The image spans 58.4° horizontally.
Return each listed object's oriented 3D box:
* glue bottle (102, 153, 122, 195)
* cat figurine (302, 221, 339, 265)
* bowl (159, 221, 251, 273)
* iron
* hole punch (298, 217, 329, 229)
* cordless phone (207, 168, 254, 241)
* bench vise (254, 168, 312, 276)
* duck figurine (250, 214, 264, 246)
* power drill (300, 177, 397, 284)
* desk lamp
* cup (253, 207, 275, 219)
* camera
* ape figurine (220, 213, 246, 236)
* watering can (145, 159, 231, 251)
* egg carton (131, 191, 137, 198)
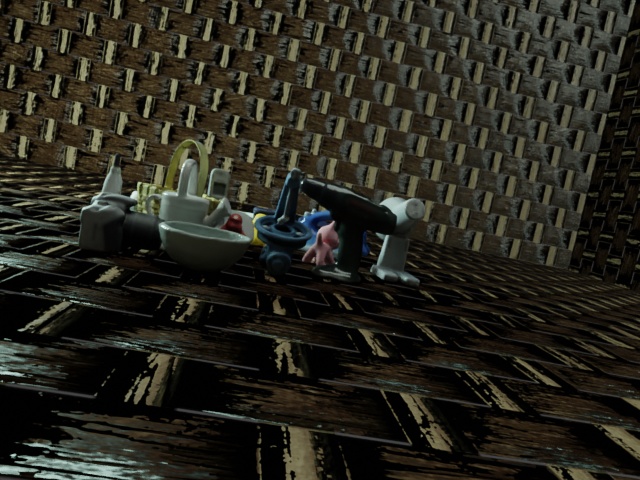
[{"bbox_3d":[-0.452,-0.102,1.245,0.037,0.173,0.078,11,5,-13],"label":"glue bottle"},{"bbox_3d":[0.013,0.005,1.454,0.067,0.118,0.128,14,6,20],"label":"cat figurine"},{"bbox_3d":[-0.213,0.018,1.041,0.167,0.075,0.167,12,5,-1],"label":"bowl"},{"bbox_3d":[0.025,-0.025,1.674,0.258,0.141,0.119,13,5,7],"label":"iron"},{"bbox_3d":[-0.019,-0.023,1.829,0.109,0.091,0.101,11,5,-13],"label":"hole punch"},{"bbox_3d":[-0.233,-0.083,1.475,0.148,0.185,0.093,9,6,-31],"label":"cordless phone"},{"bbox_3d":[-0.086,-0.046,1.212,0.122,0.220,0.206,9,6,-26],"label":"bench vise"},{"bbox_3d":[-0.167,-0.030,1.603,0.077,0.086,0.105,13,5,10],"label":"duck figurine"},{"bbox_3d":[0.048,-0.017,1.272,0.229,0.208,0.076,12,5,3],"label":"power drill"},{"bbox_3d":[0.204,-0.005,1.471,0.118,0.213,0.203,11,5,-12],"label":"desk lamp"},{"bbox_3d":[-0.168,-0.045,1.709,0.091,0.095,0.118,14,6,25],"label":"cup"},{"bbox_3d":[-0.363,-0.030,1.070,0.137,0.101,0.143,11,5,-10],"label":"camera"},{"bbox_3d":[-0.206,-0.017,1.338,0.078,0.092,0.076,12,5,-4],"label":"ape figurine"},{"bbox_3d":[-0.276,-0.072,1.206,0.173,0.194,0.100,10,6,-20],"label":"watering can"},{"bbox_3d":[-0.510,-0.107,1.734,0.107,0.069,0.150,12,5,3],"label":"egg carton"}]
